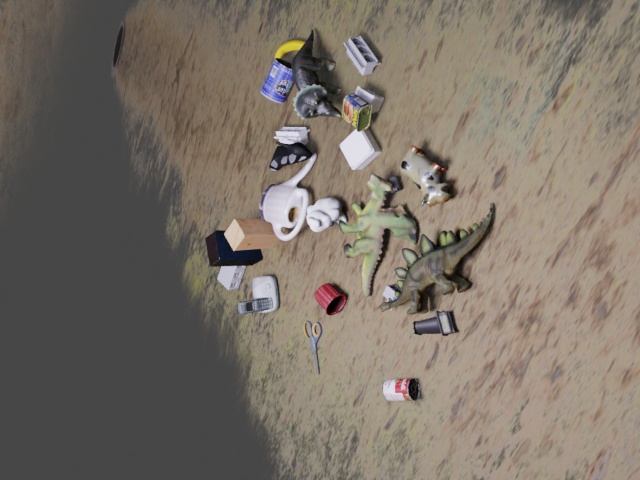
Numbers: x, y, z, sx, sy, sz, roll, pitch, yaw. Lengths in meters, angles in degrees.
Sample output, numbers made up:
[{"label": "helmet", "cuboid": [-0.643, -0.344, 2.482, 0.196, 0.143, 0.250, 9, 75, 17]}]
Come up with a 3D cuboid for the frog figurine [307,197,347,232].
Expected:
[{"label": "frog figurine", "cuboid": [0.006, -0.091, 1.812, 0.138, 0.160, 0.122, 17, 102, 40]}]

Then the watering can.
[{"label": "watering can", "cuboid": [-0.119, -0.171, 1.969, 0.225, 0.103, 0.349, 12, 86, 41]}]

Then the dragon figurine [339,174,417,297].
[{"label": "dragon figurine", "cuboid": [0.202, -0.014, 1.686, 0.241, 0.123, 0.408, -9, 99, 35]}]
